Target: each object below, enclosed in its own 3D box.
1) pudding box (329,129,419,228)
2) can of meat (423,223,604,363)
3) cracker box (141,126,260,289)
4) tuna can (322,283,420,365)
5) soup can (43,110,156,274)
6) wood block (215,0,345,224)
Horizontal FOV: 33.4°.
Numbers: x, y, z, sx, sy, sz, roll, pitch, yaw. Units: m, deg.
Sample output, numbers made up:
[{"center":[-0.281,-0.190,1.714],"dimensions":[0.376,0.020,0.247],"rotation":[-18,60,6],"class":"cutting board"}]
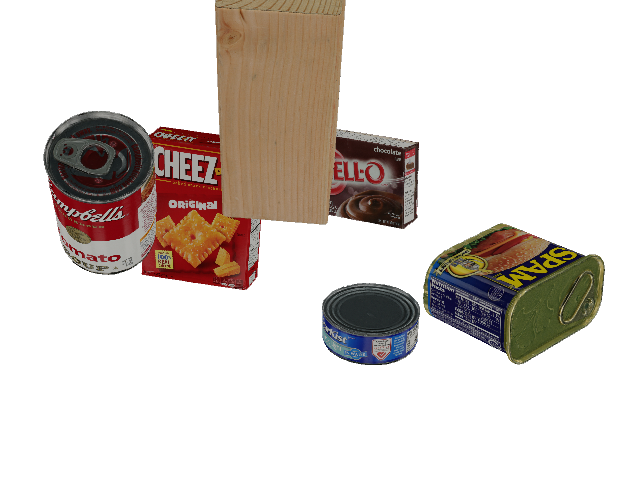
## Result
[{"center":[0.050,-0.068,1.148],"dimensions":[0.114,0.090,0.039],"rotation":[11,24,29],"class":"pudding box"},{"center":[0.135,0.034,0.756],"dimensions":[0.101,0.057,0.084],"rotation":[-23,33,-34],"class":"can of meat"},{"center":[-0.171,-0.044,1.545],"dimensions":[0.164,0.214,0.072],"rotation":[9,22,10],"class":"cracker box"},{"center":[0.044,0.073,0.937],"dimensions":[0.086,0.034,0.086],"rotation":[1,28,-1],"class":"tuna can"},{"center":[-0.143,-0.029,0.705],"dimensions":[0.068,0.068,0.102],"rotation":[0,-28,-8],"class":"soup can"},{"center":[-0.031,-0.119,0.845],"dimensions":[0.091,0.090,0.206],"rotation":[5,-45,2],"class":"wood block"}]
